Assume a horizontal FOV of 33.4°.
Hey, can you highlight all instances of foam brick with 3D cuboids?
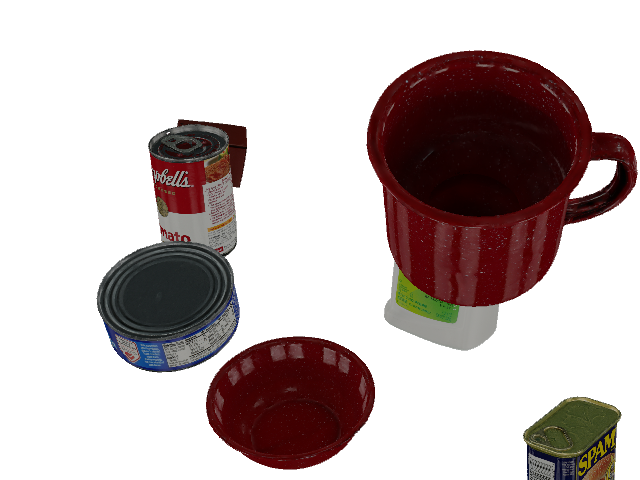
[{"bbox_3d":[-0.121,-0.095,1.162,0.078,0.051,0.053,6,30,-6],"label":"foam brick"}]

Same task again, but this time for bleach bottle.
[{"bbox_3d":[0.110,-0.035,0.905,0.103,0.251,0.067,20,33,34],"label":"bleach bottle"}]

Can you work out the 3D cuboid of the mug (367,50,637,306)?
[{"bbox_3d":[0.081,-0.024,0.476,0.117,0.093,0.081,-7,-33,2],"label":"mug"}]

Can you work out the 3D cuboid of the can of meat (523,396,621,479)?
[{"bbox_3d":[0.229,0.203,0.971,0.058,0.084,0.101,14,26,39],"label":"can of meat"}]

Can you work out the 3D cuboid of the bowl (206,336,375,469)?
[{"bbox_3d":[-0.026,0.166,1.024,0.162,0.055,0.162,-4,37,3],"label":"bowl"}]

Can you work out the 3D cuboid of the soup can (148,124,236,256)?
[{"bbox_3d":[-0.108,-0.040,0.919,0.068,0.102,0.068,-2,31,1],"label":"soup can"}]

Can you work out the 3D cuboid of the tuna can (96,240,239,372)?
[{"bbox_3d":[-0.094,0.041,0.670,0.086,0.034,0.086,-5,42,4],"label":"tuna can"}]
